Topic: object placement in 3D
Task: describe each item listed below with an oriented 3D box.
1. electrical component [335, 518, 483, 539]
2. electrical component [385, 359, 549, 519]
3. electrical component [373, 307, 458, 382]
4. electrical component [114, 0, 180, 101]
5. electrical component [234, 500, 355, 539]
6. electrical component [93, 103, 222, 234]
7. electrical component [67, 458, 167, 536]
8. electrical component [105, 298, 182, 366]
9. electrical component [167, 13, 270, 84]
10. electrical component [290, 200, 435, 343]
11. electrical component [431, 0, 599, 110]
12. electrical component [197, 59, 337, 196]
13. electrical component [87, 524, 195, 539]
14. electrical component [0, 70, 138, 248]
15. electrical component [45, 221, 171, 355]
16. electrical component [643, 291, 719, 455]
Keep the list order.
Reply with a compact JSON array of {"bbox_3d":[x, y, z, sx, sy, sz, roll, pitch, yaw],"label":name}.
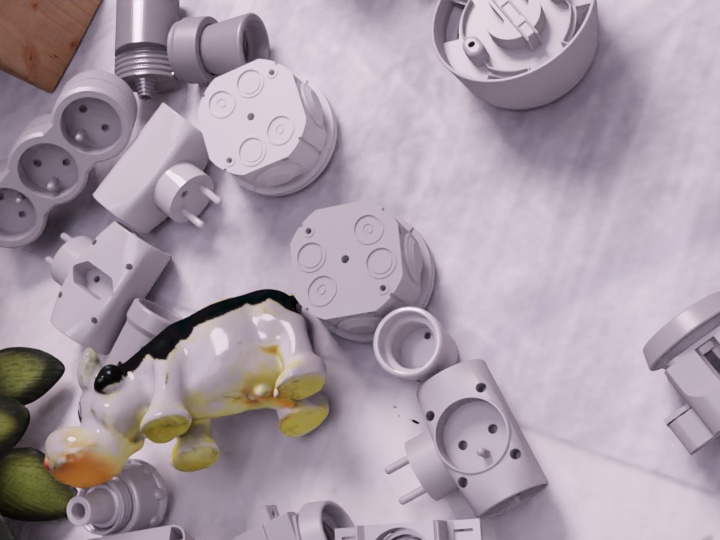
[{"bbox_3d":[0.030,0.157,0.576,0.081,0.064,0.042,-8,72,18],"label":"electrical component"},{"bbox_3d":[0.051,0.101,0.593,0.079,0.044,0.077,-31,67,11],"label":"electrical component"},{"bbox_3d":[0.034,0.045,0.614,0.040,0.046,0.040,-5,74,19],"label":"electrical component"},{"bbox_3d":[-0.146,-0.155,0.739,0.043,0.043,0.081,-7,73,19],"label":"electrical component"},{"bbox_3d":[-0.033,0.161,0.609,0.055,0.048,0.066,-30,67,19],"label":"electrical component"},{"bbox_3d":[-0.123,-0.057,0.703,0.079,0.043,0.077,38,91,25],"label":"electrical component"},{"bbox_3d":[-0.150,0.140,0.648,0.048,0.062,0.048,-1,87,23],"label":"electrical component"},{"bbox_3d":[-0.136,0.047,0.683,0.040,0.040,0.046,31,94,25],"label":"electrical component"},{"bbox_3d":[-0.094,-0.147,0.716,0.055,0.045,0.045,2,76,22],"label":"electrical component"},{"bbox_3d":[0.000,0.000,0.637,0.080,0.051,0.080,-6,74,19],"label":"electrical component"},{"bbox_3d":[0.093,-0.145,0.633,0.099,0.064,0.099,-6,74,20],"label":"electrical component"},{"bbox_3d":[-0.059,-0.090,0.680,0.080,0.051,0.080,-3,81,18],"label":"electrical component"},{"bbox_3d":[-0.123,0.209,0.603,0.078,0.057,0.113,-13,47,17],"label":"electrical component"},{"bbox_3d":[-0.207,-0.082,0.736,0.138,0.052,0.073,-42,23,15],"label":"electrical component"},{"bbox_3d":[-0.175,0.003,0.707,0.079,0.043,0.077,32,88,25],"label":"electrical component"},{"bbox_3d":[0.183,0.049,0.551,0.078,0.058,0.057,-38,69,8],"label":"electrical component"}]
